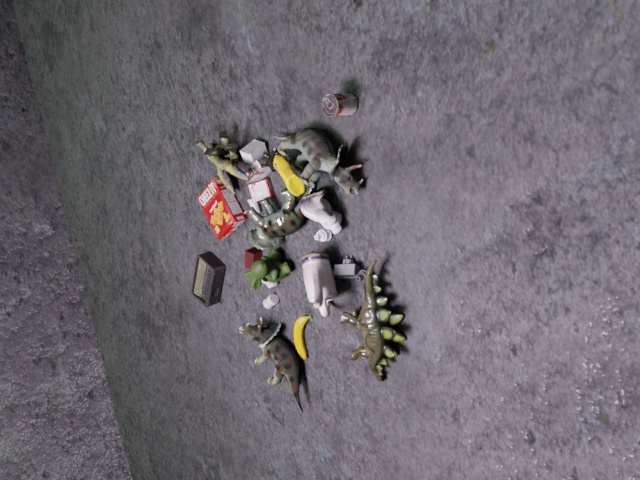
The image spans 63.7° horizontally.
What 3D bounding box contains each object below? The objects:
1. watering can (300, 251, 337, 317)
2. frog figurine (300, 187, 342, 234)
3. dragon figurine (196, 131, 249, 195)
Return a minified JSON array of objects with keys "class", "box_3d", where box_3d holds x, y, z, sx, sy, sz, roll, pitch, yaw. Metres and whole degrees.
[{"class":"watering can","box_3d":[-0.003,0.144,1.733,0.104,0.344,0.227,-13,78,3]},{"class":"frog figurine","box_3d":[0.005,-0.088,1.754,0.158,0.123,0.138,69,168,-9]},{"class":"dragon figurine","box_3d":[-0.361,-0.278,2.018,0.417,0.123,0.237,51,164,35]}]
